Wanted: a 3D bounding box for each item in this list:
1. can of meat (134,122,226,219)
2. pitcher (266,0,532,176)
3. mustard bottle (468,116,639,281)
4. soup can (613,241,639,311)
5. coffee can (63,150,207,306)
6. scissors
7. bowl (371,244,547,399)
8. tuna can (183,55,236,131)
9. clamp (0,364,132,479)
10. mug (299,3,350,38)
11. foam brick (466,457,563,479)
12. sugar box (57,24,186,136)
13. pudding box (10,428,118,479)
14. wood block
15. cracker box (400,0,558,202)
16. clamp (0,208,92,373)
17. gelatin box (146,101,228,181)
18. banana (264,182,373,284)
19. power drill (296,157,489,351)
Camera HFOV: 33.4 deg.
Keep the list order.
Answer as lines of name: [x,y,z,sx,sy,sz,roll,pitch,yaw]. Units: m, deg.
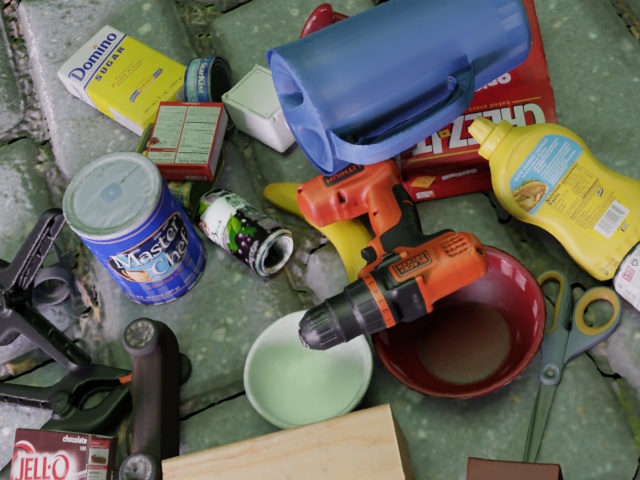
can of meat: [-0.161,-0.075,1.183,0.084,0.057,0.102,10,62,20]
pitcher: [0.084,-0.165,1.028,0.242,0.145,0.149,-28,88,-10]
mustard bottle: [0.221,-0.054,1.007,0.191,0.058,0.096,38,90,6]
soup can: [0.321,0.048,0.951,0.068,0.068,0.102,-39,55,-10]
coffee can: [-0.187,-0.010,1.096,0.103,0.140,0.103,-8,56,12]
scissors: [0.229,0.116,0.967,0.096,0.016,0.201,-4,58,14]
bowl: [0.131,0.084,0.993,0.162,0.055,0.162,-8,56,12]
tuna can: [-0.123,-0.165,1.210,0.034,0.086,0.086,-4,57,16]
clamp: [-0.262,0.165,1.070,0.171,0.039,0.120,-27,60,-6]
mug: [0.026,-0.185,1.140,0.081,0.093,0.117,15,67,-24]
foam brick: [0.164,0.219,0.899,0.078,0.051,0.053,2,60,18]
sugar box: [-0.228,-0.189,1.276,0.176,0.048,0.093,32,71,33]
pudding box: [-0.238,0.220,0.978,0.114,0.039,0.090,-4,78,36]
wood block: [-0.023,0.222,0.929,0.206,0.091,0.090,-15,56,7]
cracker box: [0.160,-0.157,1.129,0.164,0.072,0.213,-9,57,11]
clamp: [-0.315,0.071,1.111,0.210,0.036,0.164,-18,83,37]
gelatin box: [-0.143,-0.106,1.146,0.073,0.030,0.089,2,59,11]
banana: [0.011,-0.005,1.097,0.069,0.037,0.198,-30,55,-5]
power drill: [0.042,0.007,1.005,0.184,0.057,0.188,-25,46,-3]
